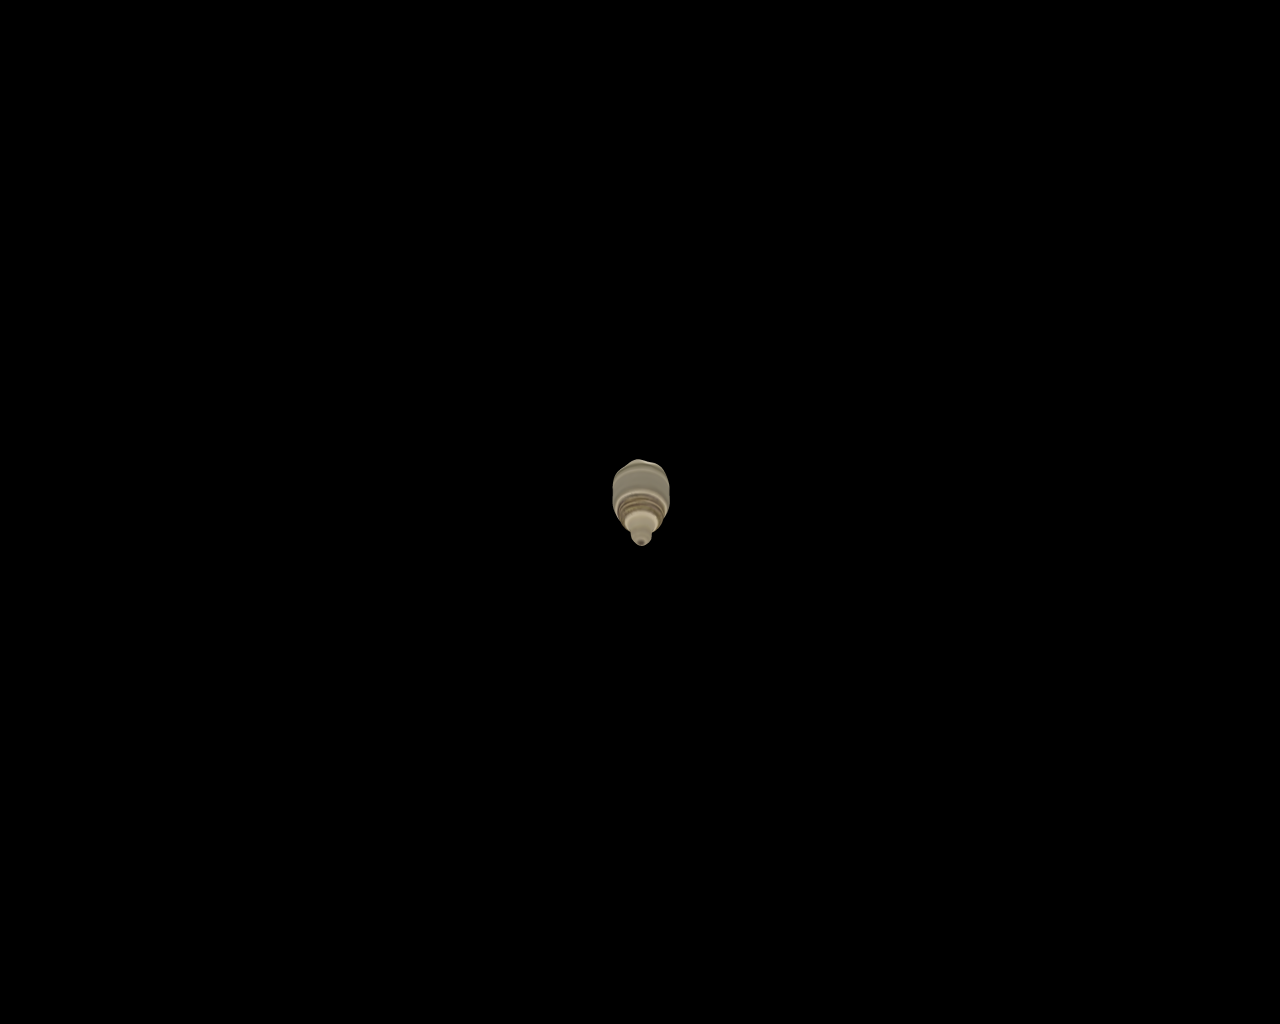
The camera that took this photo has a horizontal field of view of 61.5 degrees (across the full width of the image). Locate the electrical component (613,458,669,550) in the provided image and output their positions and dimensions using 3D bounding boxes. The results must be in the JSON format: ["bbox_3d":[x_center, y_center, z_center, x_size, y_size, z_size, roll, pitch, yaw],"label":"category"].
[{"bbox_3d":[0.001,-0.003,0.650,0.035,0.035,0.061,0,44,0],"label":"electrical component"}]
